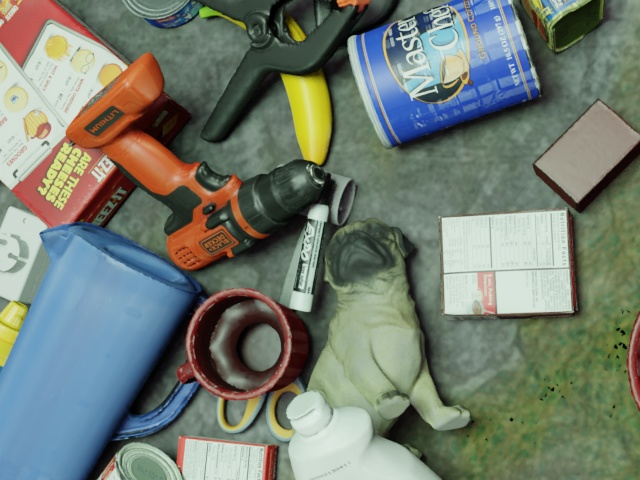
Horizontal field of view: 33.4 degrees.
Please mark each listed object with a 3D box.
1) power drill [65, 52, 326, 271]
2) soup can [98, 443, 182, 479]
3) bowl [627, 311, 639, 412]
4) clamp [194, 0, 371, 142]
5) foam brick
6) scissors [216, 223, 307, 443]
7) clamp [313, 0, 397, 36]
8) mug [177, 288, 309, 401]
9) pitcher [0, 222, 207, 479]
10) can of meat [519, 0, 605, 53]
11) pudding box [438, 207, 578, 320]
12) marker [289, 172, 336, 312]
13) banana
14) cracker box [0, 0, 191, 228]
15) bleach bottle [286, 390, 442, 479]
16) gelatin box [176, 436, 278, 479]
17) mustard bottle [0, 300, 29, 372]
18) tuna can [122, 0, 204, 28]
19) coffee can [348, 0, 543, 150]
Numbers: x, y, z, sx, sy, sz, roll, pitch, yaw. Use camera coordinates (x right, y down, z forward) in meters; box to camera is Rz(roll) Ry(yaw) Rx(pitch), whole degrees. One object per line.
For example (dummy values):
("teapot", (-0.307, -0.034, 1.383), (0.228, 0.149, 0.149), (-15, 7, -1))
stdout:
("power drill", (-0.109, -0.067, 0.912), (0.185, 0.057, 0.187), (-29, 114, 36))
("soup can", (-0.174, 0.237, 0.941), (0.068, 0.068, 0.102), (44, 113, 16))
("bowl", (0.324, 0.098, 0.837), (0.162, 0.055, 0.162), (-2, 82, 16))
("clamp", (-0.054, -0.194, 0.945), (0.210, 0.036, 0.164), (-19, 94, 34))
("foam brick", (0.224, -0.070, 0.889), (0.078, 0.053, 0.051), (-45, 73, 5))
("scissors", (-0.023, 0.093, 0.958), (0.096, 0.016, 0.202), (31, 92, 16))
("clamp", (0.055, -0.249, 0.965), (0.120, 0.039, 0.171), (24, 99, 3))
("mug", (-0.068, 0.096, 0.918), (0.117, 0.081, 0.093), (-29, 76, 10))
("pitcher", (-0.208, 0.119, 0.958), (0.149, 0.144, 0.243), (31, 96, 30))
("can of meat", (0.194, -0.213, 0.892), (0.057, 0.102, 0.084), (-32, 78, 9))
("pudding box", (0.158, 0.021, 0.904), (0.113, 0.039, 0.090), (-3, 81, 14))
("marker", (-0.006, 0.001, 0.919), (0.020, 0.020, 0.121), (11, 90, 17))
("banana", (-0.034, -0.162, 0.987), (0.070, 0.037, 0.198), (-44, 71, 29))
("cracker box", (-0.255, -0.127, 1.025), (0.214, 0.072, 0.164), (41, 96, 16))
("bleach bottle", (0.061, 0.207, 0.821), (0.103, 0.068, 0.250), (-30, 115, 12))
("gelatin box", (-0.084, 0.215, 0.953), (0.089, 0.030, 0.073), (2, 82, 17))
("mustard bottle", (-0.328, 0.143, 1.000), (0.191, 0.096, 0.058), (-60, 35, 0))
("tuna can", (-0.150, -0.249, 1.029), (0.086, 0.033, 0.086), (-2, 82, 16))
("coffee can", (0.106, -0.147, 0.907), (0.140, 0.102, 0.103), (-18, 78, 13))
